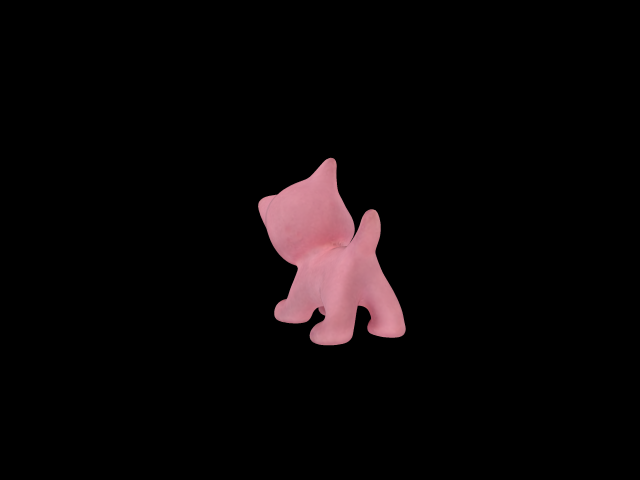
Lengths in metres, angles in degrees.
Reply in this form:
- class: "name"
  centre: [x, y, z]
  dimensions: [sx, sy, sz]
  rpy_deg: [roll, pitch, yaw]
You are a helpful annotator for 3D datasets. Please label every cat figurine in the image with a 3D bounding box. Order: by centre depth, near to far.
- class: "cat figurine"
  centre: [0.004, 0.001, 0.400]
  dimensions: [0.067, 0.118, 0.127]
  rpy_deg: [-4, 7, -29]
